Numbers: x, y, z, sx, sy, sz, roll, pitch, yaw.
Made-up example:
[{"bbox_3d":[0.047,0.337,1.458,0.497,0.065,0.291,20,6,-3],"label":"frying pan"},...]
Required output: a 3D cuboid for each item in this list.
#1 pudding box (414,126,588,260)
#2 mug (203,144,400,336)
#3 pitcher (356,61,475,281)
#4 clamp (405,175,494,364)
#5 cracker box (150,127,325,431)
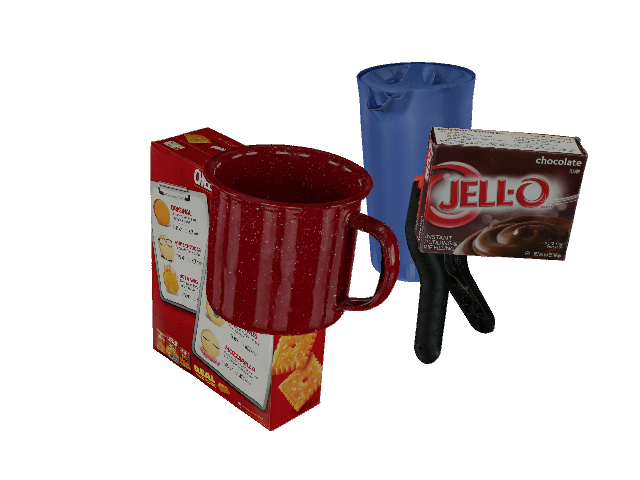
[{"bbox_3d":[0.131,-0.034,0.785,0.113,0.090,0.039,2,33,-3],"label":"pudding box"},{"bbox_3d":[-0.011,0.003,0.589,0.117,0.081,0.093,16,26,21],"label":"mug"},{"bbox_3d":[0.118,-0.084,1.246,0.149,0.243,0.145,-5,23,-7],"label":"pitcher"},{"bbox_3d":[0.109,0.028,0.985,0.039,0.171,0.120,-11,13,35],"label":"clamp"},{"bbox_3d":[-0.070,0.030,0.916,0.164,0.214,0.071,28,36,37],"label":"cracker box"}]
